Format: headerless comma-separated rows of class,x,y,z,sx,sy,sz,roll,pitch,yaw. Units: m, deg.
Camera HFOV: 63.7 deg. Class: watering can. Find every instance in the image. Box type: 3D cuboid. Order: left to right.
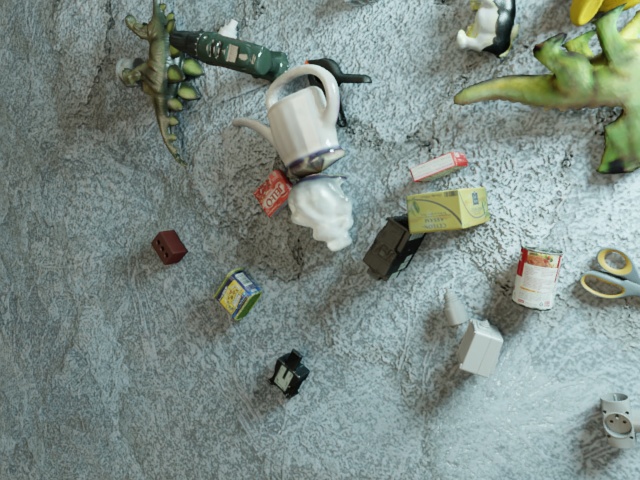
watering can,-0.068,-0.237,1.126,0.344,0.105,0.224,-18,-90,48

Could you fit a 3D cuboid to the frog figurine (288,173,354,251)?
frog figurine,0.003,-0.055,1.083,0.137,0.122,0.161,-10,-103,14

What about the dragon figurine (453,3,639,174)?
dragon figurine,0.442,-0.217,0.809,0.406,0.123,0.243,-23,-89,33
